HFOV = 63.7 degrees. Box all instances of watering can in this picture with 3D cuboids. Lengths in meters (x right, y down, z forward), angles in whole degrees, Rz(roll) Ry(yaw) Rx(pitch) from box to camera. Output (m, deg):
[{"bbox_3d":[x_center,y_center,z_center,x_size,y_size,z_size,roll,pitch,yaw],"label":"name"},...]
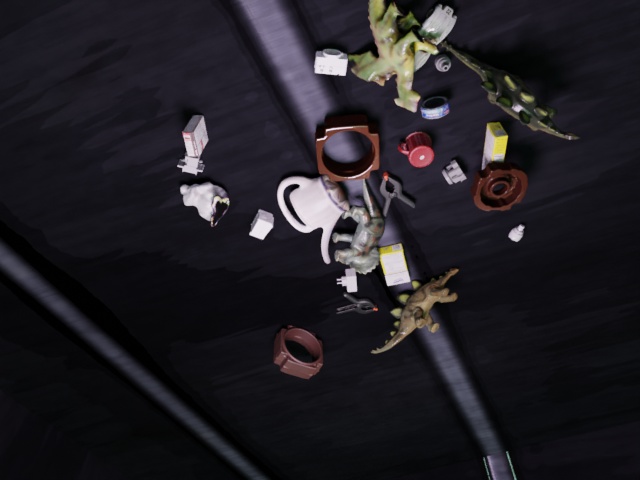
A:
[{"bbox_3d":[0.005,-0.089,1.774,0.222,0.106,0.343,-29,110,20],"label":"watering can"}]

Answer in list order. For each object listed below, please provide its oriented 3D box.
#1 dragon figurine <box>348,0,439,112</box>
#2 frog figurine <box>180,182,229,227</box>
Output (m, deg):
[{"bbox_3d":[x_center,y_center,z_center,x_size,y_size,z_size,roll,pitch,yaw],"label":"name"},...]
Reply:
[{"bbox_3d":[0.166,-0.537,1.421,0.239,0.124,0.410,-35,93,40],"label":"dragon figurine"},{"bbox_3d":[-0.396,-0.139,1.762,0.160,0.125,0.134,29,142,22],"label":"frog figurine"}]
